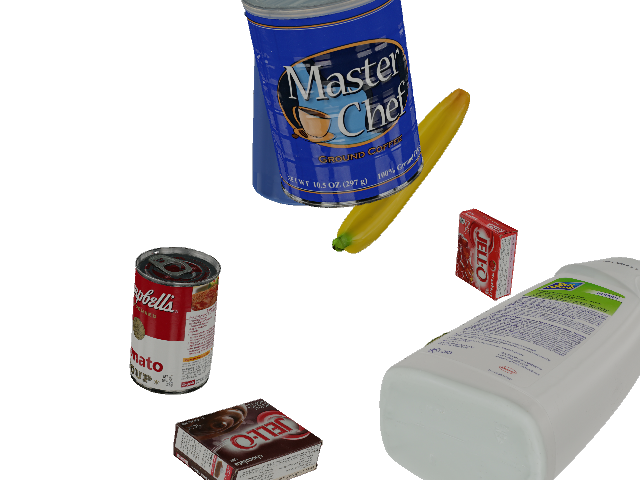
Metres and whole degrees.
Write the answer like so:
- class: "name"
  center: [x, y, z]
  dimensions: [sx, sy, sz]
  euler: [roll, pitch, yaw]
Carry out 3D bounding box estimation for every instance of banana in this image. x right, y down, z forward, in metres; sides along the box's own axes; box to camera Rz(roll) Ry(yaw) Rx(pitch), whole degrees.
- class: "banana"
  center: [0.074, -0.055, 0.983]
  dimensions: [0.037, 0.197, 0.070]
  euler: [39, -15, -4]

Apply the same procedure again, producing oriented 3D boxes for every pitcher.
- class: "pitcher"
  center: [-0.012, -0.169, 1.303]
  dimensions: [0.144, 0.243, 0.149]
  euler: [-7, 27, -25]

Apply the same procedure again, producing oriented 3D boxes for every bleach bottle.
- class: "bleach bottle"
  center: [0.145, 0.063, 0.616]
  dimensions: [0.103, 0.068, 0.250]
  euler: [17, 28, 38]

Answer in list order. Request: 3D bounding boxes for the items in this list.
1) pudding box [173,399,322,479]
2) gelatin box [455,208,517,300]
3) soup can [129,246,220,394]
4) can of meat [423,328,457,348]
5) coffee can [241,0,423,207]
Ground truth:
- class: "pudding box"
  center: [-0.069, 0.195, 1.006]
  dimensions: [0.113, 0.039, 0.090]
  euler: [-12, 28, -44]
- class: "gelatin box"
  center: [0.196, 0.016, 1.273]
  dimensions: [0.030, 0.089, 0.073]
  euler: [-17, 32, -30]
- class: "soup can"
  center: [-0.119, 0.065, 0.867]
  dimensions: [0.068, 0.102, 0.068]
  euler: [7, 23, -3]
- class: "can of meat"
  center: [0.140, 0.113, 0.869]
  dimensions: [0.102, 0.084, 0.057]
  euler: [-16, -41, -13]
- class: "coffee can"
  center: [0.011, -0.108, 0.718]
  dimensions: [0.103, 0.140, 0.103]
  euler: [-8, 30, 5]
